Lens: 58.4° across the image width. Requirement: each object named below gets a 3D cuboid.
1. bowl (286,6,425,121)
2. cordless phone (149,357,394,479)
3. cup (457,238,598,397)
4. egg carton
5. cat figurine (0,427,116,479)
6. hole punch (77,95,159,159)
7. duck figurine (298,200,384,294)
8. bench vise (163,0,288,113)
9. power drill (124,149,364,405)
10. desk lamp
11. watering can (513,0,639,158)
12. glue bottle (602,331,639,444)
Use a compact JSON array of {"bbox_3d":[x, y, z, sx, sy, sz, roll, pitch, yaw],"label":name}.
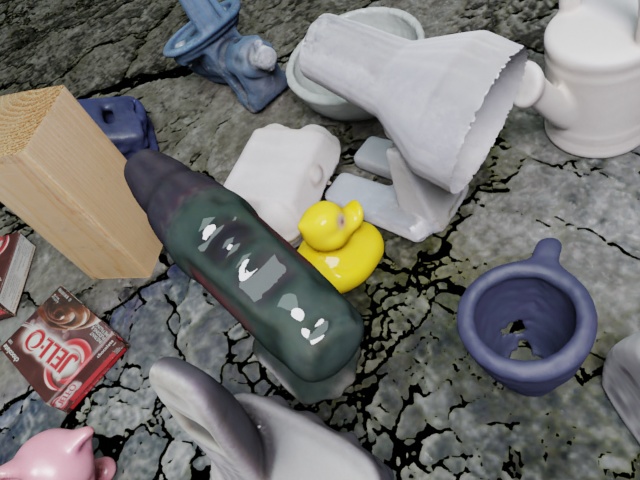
[{"bbox_3d":[0.048,-0.197,0.683,0.167,0.075,0.167,-11,52,14],"label":"bowl"},{"bbox_3d":[-0.033,0.149,0.384,0.147,0.185,0.094,14,61,30],"label":"cordless phone"},{"bbox_3d":[0.158,0.065,0.429,0.091,0.095,0.118,12,61,29],"label":"cup"},{"bbox_3d":[-0.042,-0.061,0.621,0.107,0.070,0.150,7,58,26],"label":"egg carton"},{"bbox_3d":[-0.230,0.197,0.471,0.127,0.118,0.067,-15,51,11],"label":"cat figurine"},{"bbox_3d":[-0.282,-0.152,0.771,0.101,0.091,0.108,-28,50,0],"label":"hole punch"},{"bbox_3d":[0.005,0.002,0.544,0.104,0.086,0.077,-32,50,-3],"label":"duck figurine"},{"bbox_3d":[-0.130,-0.282,0.722,0.206,0.220,0.121,14,61,30],"label":"bench vise"},{"bbox_3d":[-0.048,0.042,0.455,0.076,0.209,0.228,-45,52,-13],"label":"power drill"},{"bbox_3d":[0.075,-0.094,0.504,0.202,0.214,0.118,23,66,34],"label":"desk lamp"},{"bbox_3d":[0.245,-0.167,0.503,0.100,0.194,0.173,26,68,35],"label":"watering can"},{"bbox_3d":[0.210,0.079,0.347,0.037,0.173,0.078,-23,50,4],"label":"glue bottle"}]
